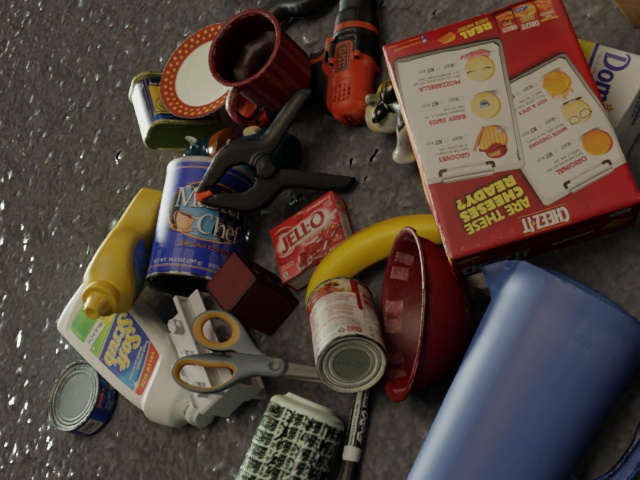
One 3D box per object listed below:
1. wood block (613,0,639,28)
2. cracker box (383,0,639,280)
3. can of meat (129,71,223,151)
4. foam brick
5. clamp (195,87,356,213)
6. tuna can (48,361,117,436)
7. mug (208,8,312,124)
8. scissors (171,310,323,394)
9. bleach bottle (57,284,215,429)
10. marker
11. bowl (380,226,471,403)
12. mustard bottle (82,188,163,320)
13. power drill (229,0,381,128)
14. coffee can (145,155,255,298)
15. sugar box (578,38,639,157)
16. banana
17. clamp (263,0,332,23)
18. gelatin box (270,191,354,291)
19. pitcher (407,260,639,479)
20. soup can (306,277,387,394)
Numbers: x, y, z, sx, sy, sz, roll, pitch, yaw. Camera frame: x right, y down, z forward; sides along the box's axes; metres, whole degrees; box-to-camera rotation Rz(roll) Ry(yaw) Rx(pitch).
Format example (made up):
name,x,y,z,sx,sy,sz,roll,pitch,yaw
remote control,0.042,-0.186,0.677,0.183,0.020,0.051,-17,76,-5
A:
name,x,y,z,sx,sy,sz,roll,pitch,yaw
wood block,0.282,-0.267,0.914,0.091,0.205,0.090,19,82,43
cracker box,0.162,-0.091,0.929,0.164,0.072,0.214,-17,68,5
can of meat,-0.175,-0.156,1.306,0.058,0.101,0.084,117,142,-46
foam brick,-0.072,0.058,1.134,0.051,0.078,0.053,-50,49,7
clamp,-0.049,-0.072,1.146,0.171,0.039,0.120,-34,84,-1
tuna can,-0.282,0.189,1.271,0.086,0.033,0.086,-18,59,32
mug,-0.066,-0.181,1.163,0.093,0.081,0.117,14,79,35
scissors,-0.050,0.109,1.061,0.202,0.016,0.096,-7,65,10
bleach bottle,-0.198,0.130,1.214,0.251,0.068,0.102,32,85,40
marker,0.035,0.182,1.027,0.020,0.020,0.121,-3,68,38
bowl,0.098,0.069,0.974,0.162,0.055,0.162,-176,90,-81
mustard bottle,-0.219,0.027,1.205,0.058,0.096,0.191,14,35,6
power drill,-0.016,-0.206,1.228,0.188,0.057,0.184,-12,63,35
coffee can,-0.134,-0.010,1.200,0.103,0.102,0.140,-7,65,37
sugar box,0.227,-0.145,1.010,0.176,0.048,0.093,27,88,45
banana,0.051,0.023,1.076,0.198,0.037,0.069,-40,91,20
clamp,-0.041,-0.311,1.314,0.210,0.036,0.164,-24,49,25
gelatin box,-0.008,0.001,1.141,0.089,0.030,0.073,-32,52,23
pitcher,0.171,0.150,0.870,0.149,0.144,0.243,31,94,56
soup can,0.025,0.090,1.021,0.069,0.068,0.102,-41,26,17
